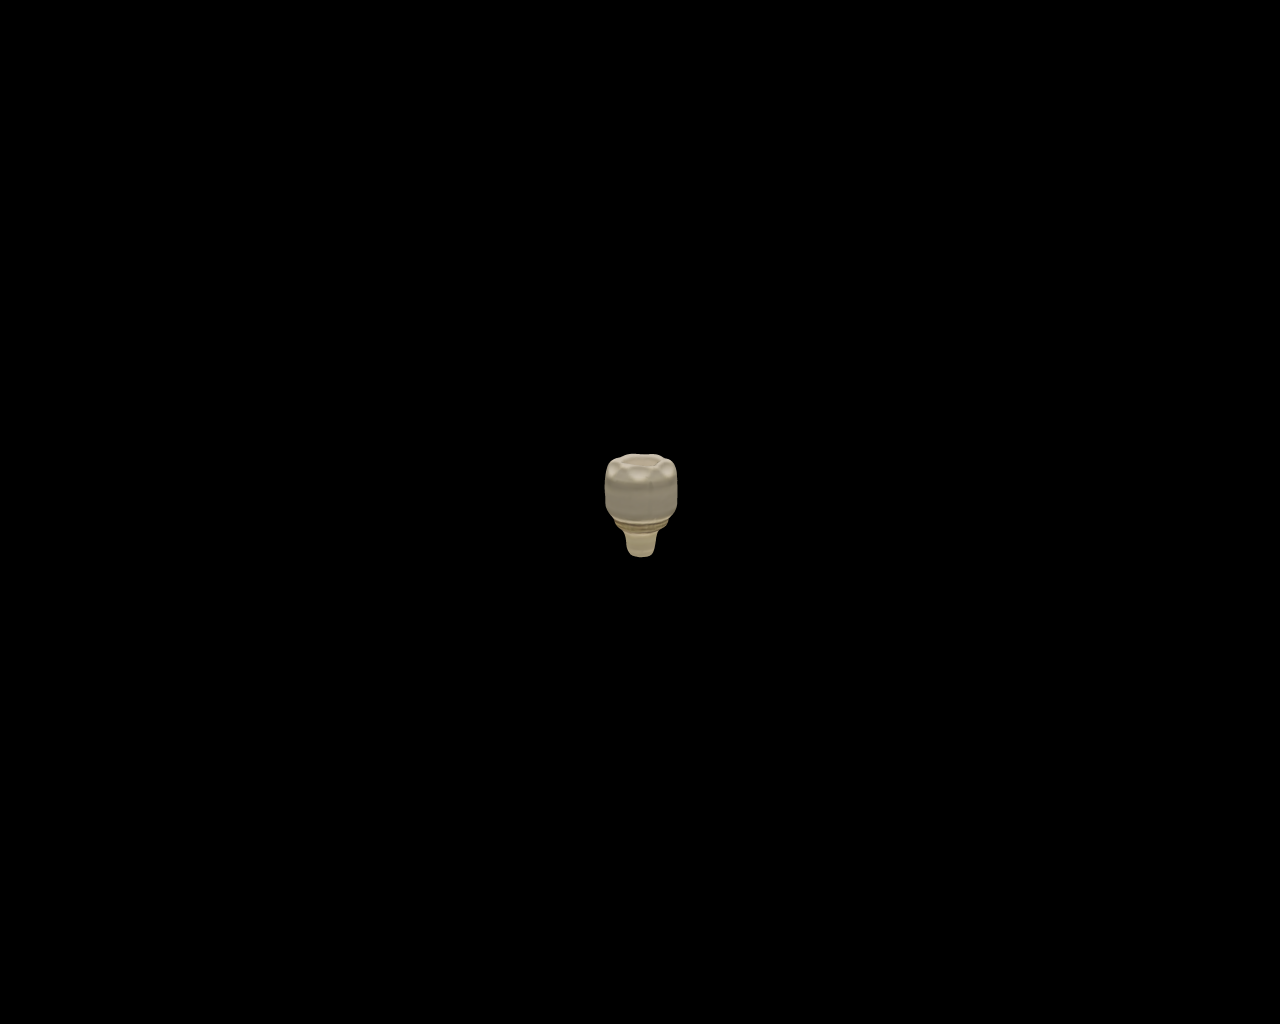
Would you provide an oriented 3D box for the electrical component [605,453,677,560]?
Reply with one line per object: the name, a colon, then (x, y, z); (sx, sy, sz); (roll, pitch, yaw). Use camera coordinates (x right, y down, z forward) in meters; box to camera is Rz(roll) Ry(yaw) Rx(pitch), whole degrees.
electrical component: (0.001, -0.003, 0.650); (0.043, 0.062, 0.043); (0, 16, 0)
